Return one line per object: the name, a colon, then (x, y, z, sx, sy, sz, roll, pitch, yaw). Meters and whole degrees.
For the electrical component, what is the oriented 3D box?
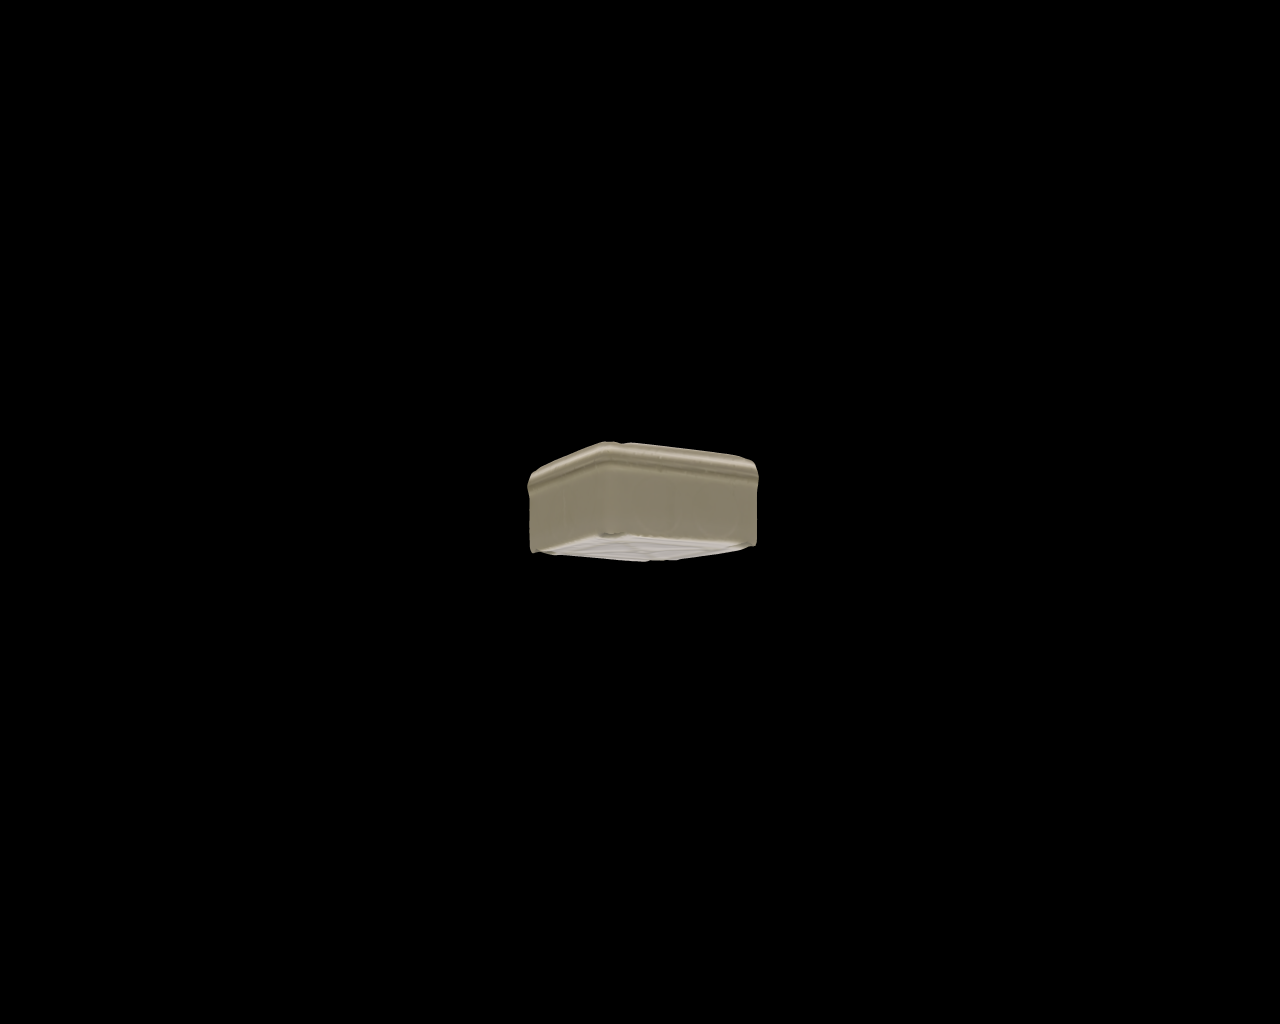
electrical component: (0.001, -0.003, 0.650, 0.109, 0.056, 0.108, 6, -11, -31)
